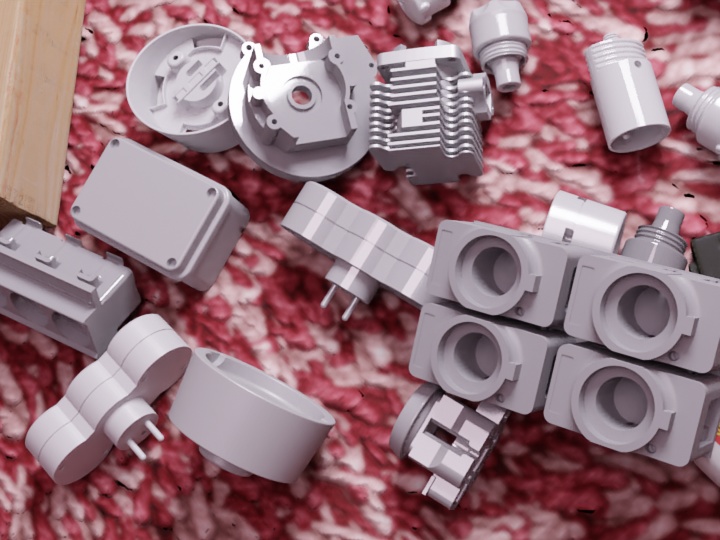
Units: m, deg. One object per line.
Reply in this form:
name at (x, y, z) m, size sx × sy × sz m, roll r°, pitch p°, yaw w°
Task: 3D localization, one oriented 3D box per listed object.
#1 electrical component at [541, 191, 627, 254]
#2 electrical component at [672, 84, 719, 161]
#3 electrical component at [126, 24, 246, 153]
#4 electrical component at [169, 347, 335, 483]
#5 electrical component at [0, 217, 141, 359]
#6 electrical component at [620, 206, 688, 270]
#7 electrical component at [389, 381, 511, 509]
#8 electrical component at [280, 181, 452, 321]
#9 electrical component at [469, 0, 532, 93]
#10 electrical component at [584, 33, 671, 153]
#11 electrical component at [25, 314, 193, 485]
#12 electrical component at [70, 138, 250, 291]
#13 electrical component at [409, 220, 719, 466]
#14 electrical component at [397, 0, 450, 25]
electrical component at (0.150, -0.021, 0.724) m, size 0.047 × 0.055 × 0.055 m, roll 17°, pitch 81°, yaw 16°
electrical component at (0.241, -0.103, 0.725) m, size 0.062 × 0.048 × 0.048 m, roll 40°, pitch 89°, yaw 29°
electrical component at (-0.122, -0.140, 0.831) m, size 0.099 × 0.064 × 0.099 m, roll -4°, pitch 75°, yaw 15°
electrical component at (-0.078, 0.105, 0.732) m, size 0.108 × 0.108 × 0.060 m, roll 28°, pitch 91°, yaw 21°
electrical component at (-0.234, 0.010, 0.820) m, size 0.121 × 0.078 × 0.063 m, roll 22°, pitch 53°, yaw 21°
electrical component at (0.197, -0.011, 0.713) m, size 0.043 × 0.043 × 0.062 m, roll 20°, pitch 81°, yaw 20°
electrical component at (0.056, 0.110, 0.715) m, size 0.057 × 0.058 × 0.078 m, roll 30°, pitch 86°, yaw 18°
electrical component at (0.000, 0.000, 0.763) m, size 0.138 × 0.052 × 0.073 m, roll 30°, pitch 86°, yaw 20°
electrical component at (0.103, -0.160, 0.781) m, size 0.043 × 0.043 × 0.062 m, roll -11°, pitch 74°, yaw 14°
electrical component at (0.184, -0.127, 0.748) m, size 0.043 × 0.043 × 0.081 m, roll -15°, pitch 72°, yaw 12°
electrical component at (-0.173, 0.106, 0.786) m, size 0.138 × 0.052 × 0.074 m, roll -47°, pitch 69°, yaw 0°
electrical component at (-0.152, -0.043, 0.817) m, size 0.113 × 0.057 × 0.078 m, roll 27°, pitch 84°, yaw 21°
electrical component at (0.128, 0.039, 0.661) m, size 0.186 × 0.060 × 0.105 m, roll 16°, pitch 98°, yaw 32°
electrical component at (0.057, -0.218, 0.810) m, size 0.062 × 0.048 × 0.048 m, roll -29°, pitch 69°, yaw 0°
